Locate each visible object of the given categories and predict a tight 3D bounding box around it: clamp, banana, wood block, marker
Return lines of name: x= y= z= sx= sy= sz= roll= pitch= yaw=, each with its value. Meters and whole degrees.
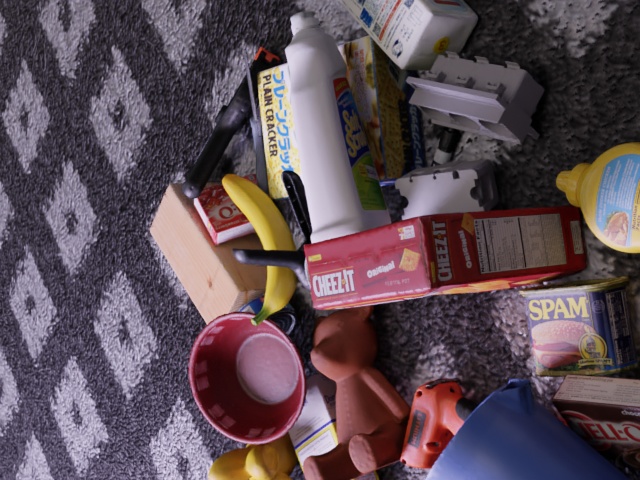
clamp: x=-0.008 y=0.002 z=1.229 sx=0.120 sy=0.171 sz=0.039 roll=-63 pitch=28 yaw=-4
banana: x=-0.065 y=0.002 z=1.267 sx=0.037 sy=0.069 sz=0.198 roll=109 pitch=150 yaw=-62
wood block: x=-0.135 y=0.024 z=1.422 sx=0.206 sy=0.090 sz=0.091 roll=54 pitch=131 yaw=33
clamp: x=-0.118 y=-0.151 z=1.379 sx=0.210 sy=0.036 sz=0.164 roll=-60 pitch=10 yaw=2
marker: x=0.124 y=-0.068 z=1.147 sx=0.020 sy=0.020 sz=0.121 roll=41 pitch=124 yaw=41

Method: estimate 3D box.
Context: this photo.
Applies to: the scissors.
scissors: x=-0.076 y=-0.124 z=1.304 sx=0.096 sy=0.016 sz=0.202 roll=-94 pitch=-4 yaw=-47

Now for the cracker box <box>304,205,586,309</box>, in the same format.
cracker box: x=0.120 y=0.018 z=1.007 sx=0.164 sy=0.213 sz=0.072 roll=-15 pitch=82 yaw=51

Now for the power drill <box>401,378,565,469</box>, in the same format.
power drill: x=0.169 y=0.239 z=1.098 sx=0.188 sy=0.057 sz=0.184 roll=26 pitch=110 yaw=43

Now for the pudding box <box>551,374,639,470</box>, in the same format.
pudding box: x=0.273 y=0.162 z=0.939 sx=0.114 sy=0.039 sz=0.090 roll=-6 pitch=130 yaw=50

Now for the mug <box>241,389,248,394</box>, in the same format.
mug: x=-0.104 y=0.186 z=1.385 sx=0.081 sy=0.117 sz=0.093 roll=55 pitch=130 yaw=38

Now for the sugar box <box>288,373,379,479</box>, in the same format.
sugar box: x=0.014 y=0.258 z=1.300 sx=0.093 sy=0.048 sz=0.176 roll=-44 pitch=57 yaw=44

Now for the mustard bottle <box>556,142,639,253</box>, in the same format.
mustard bottle: x=0.284 y=-0.034 z=0.922 sx=0.192 sy=0.058 sz=0.096 roll=20 pitch=109 yaw=48

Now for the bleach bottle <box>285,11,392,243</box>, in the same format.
bleach bottle: x=0.008 y=-0.118 z=1.112 sx=0.068 sy=0.102 sz=0.251 roll=-17 pitch=82 yaw=25

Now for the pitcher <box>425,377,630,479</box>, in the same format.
pitcher: x=0.215 y=0.251 z=0.945 sx=0.243 sy=0.145 sz=0.149 roll=38 pitch=166 yaw=18

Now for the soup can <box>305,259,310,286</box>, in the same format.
soup can: x=0.042 y=0.028 z=1.194 sx=0.069 sy=0.102 sz=0.068 roll=9 pitch=101 yaw=50

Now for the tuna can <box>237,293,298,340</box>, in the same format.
tuna can: x=-0.072 y=0.106 z=1.356 sx=0.034 sy=0.085 sz=0.086 roll=54 pitch=132 yaw=30

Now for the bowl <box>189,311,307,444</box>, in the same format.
bowl: x=-0.077 y=0.161 z=1.288 sx=0.162 sy=0.055 sz=0.162 roll=3 pitch=98 yaw=26

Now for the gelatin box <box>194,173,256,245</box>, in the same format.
gelatin box: x=-0.109 y=-0.041 z=1.382 sx=0.073 sy=0.089 sz=0.030 roll=60 pitch=158 yaw=30

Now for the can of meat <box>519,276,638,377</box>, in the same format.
can of meat: x=0.241 y=0.081 z=0.991 sx=0.102 sy=0.057 sz=0.084 roll=-9 pitch=90 yaw=52
